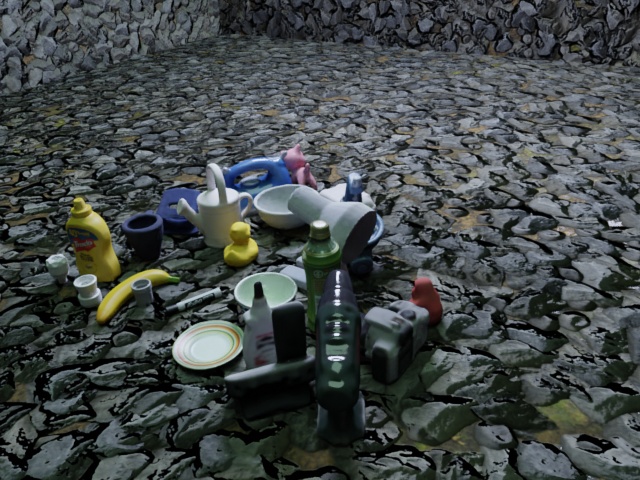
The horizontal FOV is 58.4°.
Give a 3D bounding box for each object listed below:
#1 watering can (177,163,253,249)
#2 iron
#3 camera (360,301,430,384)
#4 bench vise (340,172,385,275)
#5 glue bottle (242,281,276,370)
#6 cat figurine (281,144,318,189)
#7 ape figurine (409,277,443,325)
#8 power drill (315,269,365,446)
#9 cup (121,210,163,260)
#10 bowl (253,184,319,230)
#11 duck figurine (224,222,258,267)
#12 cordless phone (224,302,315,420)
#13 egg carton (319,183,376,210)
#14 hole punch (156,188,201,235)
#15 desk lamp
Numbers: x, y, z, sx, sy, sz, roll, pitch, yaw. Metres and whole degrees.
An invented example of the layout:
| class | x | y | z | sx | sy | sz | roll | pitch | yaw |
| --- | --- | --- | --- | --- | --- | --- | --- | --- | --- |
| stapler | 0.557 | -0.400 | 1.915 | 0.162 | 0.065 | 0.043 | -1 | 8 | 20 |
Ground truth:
| class | x | y | z | sx | sy | sz | roll | pitch | yaw |
| --- | --- | --- | --- | --- | --- | --- | --- | --- | --- |
| watering can | -0.245 | -0.083 | 1.349 | 0.100 | 0.194 | 0.173 | 22 | 39 | 37 |
| iron | -0.190 | -0.149 | 1.509 | 0.259 | 0.141 | 0.118 | -14 | 32 | -17 |
| camera | 0.103 | 0.155 | 1.001 | 0.136 | 0.101 | 0.143 | 17 | 36 | 31 |
| bench vise | 0.061 | -0.060 | 1.253 | 0.122 | 0.220 | 0.206 | -16 | 33 | -21 |
| glue bottle | -0.098 | 0.143 | 0.969 | 0.078 | 0.173 | 0.037 | -17 | 33 | -21 |
| cat figurine | -0.061 | -0.211 | 1.623 | 0.067 | 0.118 | 0.127 | -19 | 34 | -24 |
| ape figurine | 0.196 | 0.109 | 1.078 | 0.078 | 0.092 | 0.076 | -18 | 33 | -23 |
| power drill | 0.028 | 0.185 | 0.850 | 0.075 | 0.209 | 0.229 | -2 | 30 | 3 |
| cup | -0.403 | -0.009 | 1.337 | 0.091 | 0.095 | 0.117 | -3 | 30 | 1 |
| bowl | -0.080 | -0.073 | 1.433 | 0.167 | 0.075 | 0.167 | -2 | 30 | 2 |
| duck figurine | -0.183 | 0.003 | 1.302 | 0.077 | 0.086 | 0.105 | 6 | 32 | 15 |
| cordless phone | -0.081 | 0.177 | 0.898 | 0.148 | 0.185 | 0.094 | -13 | 32 | -16 |
| egg carton | 0.063 | -0.088 | 1.451 | 0.107 | 0.069 | 0.149 | -22 | 35 | -29 |
| hole punch | -0.352 | -0.072 | 1.442 | 0.108 | 0.091 | 0.101 | 2 | 31 | 10 |
| desk lamp | 0.011 | 0.004 | 1.156 | 0.202 | 0.214 | 0.118 | 18 | 37 | 32 |
